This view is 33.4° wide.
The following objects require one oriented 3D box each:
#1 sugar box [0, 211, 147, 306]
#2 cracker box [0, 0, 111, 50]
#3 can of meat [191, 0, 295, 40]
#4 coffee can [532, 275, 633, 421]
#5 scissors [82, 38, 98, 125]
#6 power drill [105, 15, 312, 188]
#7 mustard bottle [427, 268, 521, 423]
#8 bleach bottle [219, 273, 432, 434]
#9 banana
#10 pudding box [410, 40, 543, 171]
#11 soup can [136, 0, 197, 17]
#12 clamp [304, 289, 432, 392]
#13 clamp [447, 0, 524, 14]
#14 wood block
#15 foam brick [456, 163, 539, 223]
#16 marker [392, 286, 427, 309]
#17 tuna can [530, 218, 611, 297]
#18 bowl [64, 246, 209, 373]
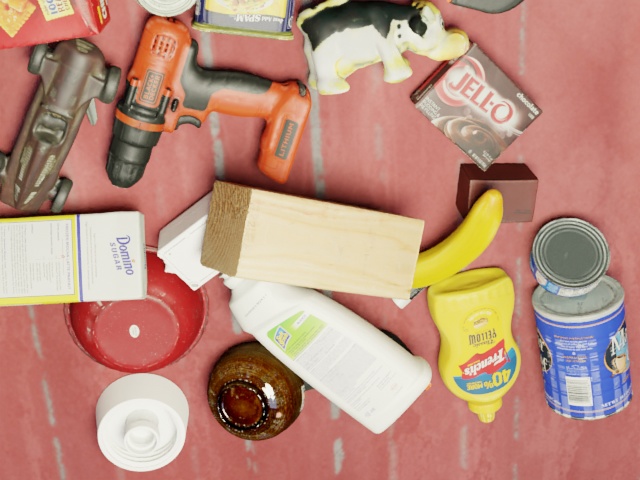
[{"bbox_3d":[-0.271,0.020,1.113,0.176,0.048,0.093,-2,87,-3],"label":"sugar box"},{"bbox_3d":[-0.318,-0.259,0.981,0.214,0.072,0.164,-8,115,3],"label":"cracker box"},{"bbox_3d":[-0.072,-0.246,1.044,0.102,0.057,0.084,4,111,-10],"label":"can of meat"},{"bbox_3d":[0.305,0.122,1.238,0.103,0.103,0.140,-14,115,-2],"label":"coffee can"},{"bbox_3d":[-0.228,-0.219,1.055,0.096,0.016,0.201,-23,115,3],"label":"scissors"},{"bbox_3d":[-0.114,-0.119,1.093,0.187,0.057,0.185,15,112,-15],"label":"power drill"},{"bbox_3d":[0.185,0.131,1.248,0.096,0.058,0.191,-15,116,-9],"label":"mustard bottle"},{"bbox_3d":[-0.001,0.102,1.173,0.250,0.068,0.102,40,99,-13],"label":"bleach bottle"},{"bbox_3d":[0.135,0.009,1.160,0.069,0.037,0.198,30,135,-32],"label":"banana"},{"bbox_3d":[0.165,-0.144,1.133,0.113,0.039,0.090,39,103,-22],"label":"pudding box"},{"bbox_3d":[-0.154,-0.253,0.996,0.068,0.102,0.068,-10,119,-19],"label":"soup can"},{"bbox_3d":[0.032,0.129,1.237,0.210,0.036,0.165,10,112,-9],"label":"clamp"},{"bbox_3d":[0.209,-0.271,1.084,0.171,0.039,0.120,-27,109,10],"label":"clamp"},{"bbox_3d":[-0.007,0.002,1.103,0.205,0.091,0.090,9,93,-31],"label":"wood block"},{"bbox_3d":[0.193,-0.052,1.172,0.078,0.051,0.053,0,115,-8],"label":"foam brick"},{"bbox_3d":[0.132,0.032,1.218,0.121,0.020,0.020,-43,113,11],"label":"marker"},{"bbox_3d":[0.280,0.020,1.199,0.086,0.086,0.034,-13,157,-3],"label":"tuna can"},{"bbox_3d":[-0.202,0.089,1.175,0.162,0.055,0.162,-3,114,-7],"label":"bowl"}]
